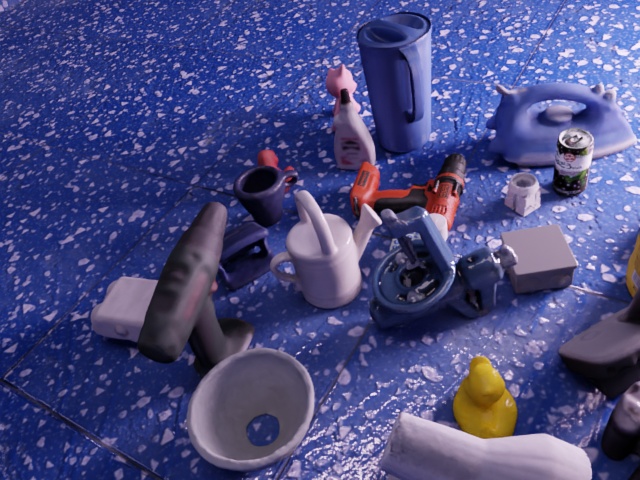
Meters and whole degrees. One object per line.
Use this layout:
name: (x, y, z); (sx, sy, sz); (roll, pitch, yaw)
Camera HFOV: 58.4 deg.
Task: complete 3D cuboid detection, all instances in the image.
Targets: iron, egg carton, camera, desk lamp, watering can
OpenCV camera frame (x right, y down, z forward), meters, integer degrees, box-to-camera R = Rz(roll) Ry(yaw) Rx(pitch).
iron: (0.427, -0.221, 1.009); (0.257, 0.142, 0.118); (-2, 46, 13)
egg carton: (-0.288, 0.116, 0.917); (0.150, 0.069, 0.107); (4, 47, 19)
camera: (0.359, 0.237, 0.598); (0.137, 0.101, 0.142); (-36, 48, -20)
desk lamp: (0.143, 0.252, 0.560); (0.202, 0.214, 0.118); (9, 49, 23)
watering can: (0.007, 0.002, 0.861); (0.173, 0.194, 0.100); (-40, 49, -23)

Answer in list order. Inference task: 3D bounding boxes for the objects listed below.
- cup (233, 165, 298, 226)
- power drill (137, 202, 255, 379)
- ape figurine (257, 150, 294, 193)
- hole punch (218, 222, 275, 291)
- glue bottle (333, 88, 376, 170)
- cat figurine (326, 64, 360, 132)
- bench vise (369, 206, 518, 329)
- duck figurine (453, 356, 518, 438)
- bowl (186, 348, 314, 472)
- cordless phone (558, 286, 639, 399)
cup: (-0.089, -0.078, 1.038); (0.118, 0.095, 0.091); (-19, 44, -4)
power drill: (-0.163, 0.091, 0.807); (0.075, 0.209, 0.230); (5, 47, 20)
ape figurine: (-0.093, -0.133, 1.097); (0.077, 0.092, 0.076); (17, 52, 29)
hole punch: (-0.141, 0.014, 0.963); (0.109, 0.091, 0.100); (-31, 46, -16)
glue bottle: (0.057, -0.208, 1.073); (0.078, 0.173, 0.037); (0, 46, 15)
cat figurine: (0.047, -0.312, 1.220); (0.067, 0.118, 0.127); (-8, 44, 7)
bench vise: (0.157, 0.021, 0.783); (0.207, 0.220, 0.121); (-25, 45, -10)
duck figurine: (0.201, 0.192, 0.697); (0.077, 0.086, 0.104); (-6, 45, 10)
bowl: (-0.082, 0.229, 0.744); (0.167, 0.075, 0.167); (-8, 44, 8)
cordless phone: (0.370, 0.090, 0.682); (0.148, 0.185, 0.094); (-28, 45, -13)
